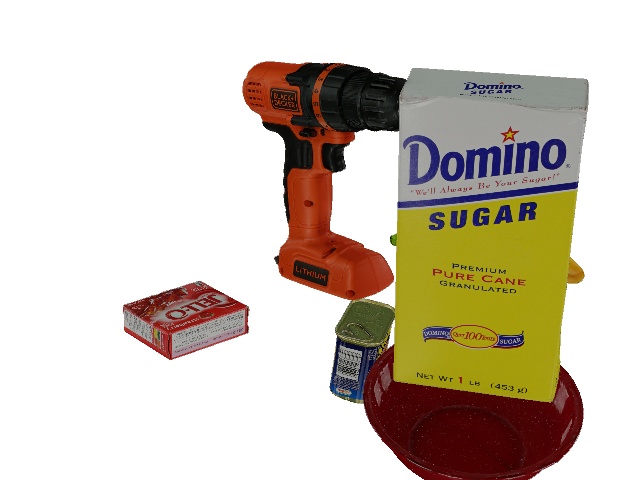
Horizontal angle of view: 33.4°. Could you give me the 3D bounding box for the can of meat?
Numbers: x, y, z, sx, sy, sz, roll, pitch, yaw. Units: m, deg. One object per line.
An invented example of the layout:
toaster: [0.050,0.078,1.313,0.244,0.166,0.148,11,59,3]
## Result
can of meat: [0.048,0.129,1.247,0.057,0.084,0.102,13,26,11]

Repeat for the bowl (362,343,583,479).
bowl: [0.112,0.136,0.802,0.162,0.055,0.162,0,36,0]

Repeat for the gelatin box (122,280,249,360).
gelatin box: [-0.120,0.069,0.953,0.089,0.030,0.073,-17,29,-39]

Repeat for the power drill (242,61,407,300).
power drill: [0.014,-0.051,0.860,0.057,0.188,0.185,-19,23,-36]

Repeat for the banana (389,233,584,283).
banana: [0.175,0.009,1.102,0.198,0.037,0.069,10,35,16]

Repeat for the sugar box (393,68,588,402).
sugar box: [0.088,0.000,0.570,0.093,0.176,0.048,5,32,13]
